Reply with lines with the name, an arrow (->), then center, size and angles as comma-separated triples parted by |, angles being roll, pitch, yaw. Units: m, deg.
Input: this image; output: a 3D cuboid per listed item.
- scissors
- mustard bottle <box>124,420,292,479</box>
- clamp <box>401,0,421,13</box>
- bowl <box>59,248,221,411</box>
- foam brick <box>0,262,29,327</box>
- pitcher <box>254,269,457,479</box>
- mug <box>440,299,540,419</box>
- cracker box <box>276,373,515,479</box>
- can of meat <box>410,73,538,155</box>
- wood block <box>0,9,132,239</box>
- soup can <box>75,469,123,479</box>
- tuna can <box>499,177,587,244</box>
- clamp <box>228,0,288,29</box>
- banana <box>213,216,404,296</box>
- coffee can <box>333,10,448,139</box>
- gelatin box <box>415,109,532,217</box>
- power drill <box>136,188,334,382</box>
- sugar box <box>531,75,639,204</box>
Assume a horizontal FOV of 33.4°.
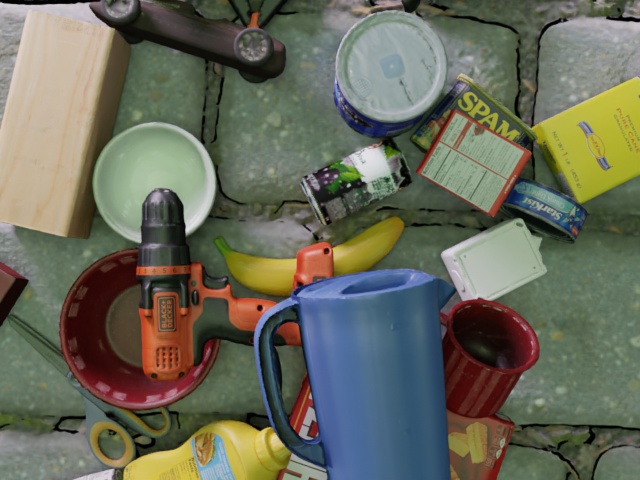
scissors -> -0.250, 0.163, 1.096 | 0.202, 0.016, 0.096 | 26, 89, 1
mustard bottle -> -0.100, 0.229, 1.037 | 0.192, 0.058, 0.096 | -29, 72, 24
clamp -> 0.060, -0.307, 1.065 | 0.165, 0.036, 0.209 | 13, 58, 29
bowl -> -0.177, 0.088, 1.077 | 0.162, 0.055, 0.162 | 0, 89, 0
foam brick -> -0.342, 0.058, 1.080 | 0.053, 0.051, 0.078 | 33, 89, 2
pitcher -> 0.044, 0.152, 0.964 | 0.149, 0.144, 0.243 | -3, 97, 32
mug -> 0.143, 0.112, 1.031 | 0.117, 0.093, 0.082 | 29, 132, 11
cracker box -> 0.067, 0.221, 1.068 | 0.213, 0.072, 0.164 | 20, 89, 1
can of meat -> 0.153, -0.103, 1.082 | 0.102, 0.057, 0.084 | 40, 91, 0
wood block -> -0.260, -0.111, 1.063 | 0.090, 0.091, 0.206 | 13, 89, 1
soup can -> -0.243, 0.275, 1.069 | 0.102, 0.068, 0.068 | -16, 89, -2
tuna can -> 0.222, -0.030, 1.065 | 0.086, 0.086, 0.034 | 27, 87, 0
clamp -> -0.052, -0.299, 1.094 | 0.120, 0.039, 0.171 | -4, 93, 5
banana -> -0.009, 0.020, 1.088 | 0.198, 0.037, 0.069 | -6, 91, 0
coffee can -> 0.065, -0.157, 1.039 | 0.103, 0.140, 0.103 | 0, 89, 0
gelatin box -> 0.149, -0.075, 1.039 | 0.089, 0.030, 0.073 | 30, 95, 1
power drill -> -0.082, 0.041, 1.027 | 0.187, 0.057, 0.184 | -1, 92, -9
sugar box -> 0.315, -0.112, 1.082 | 0.176, 0.048, 0.093 | -27, 90, -2
